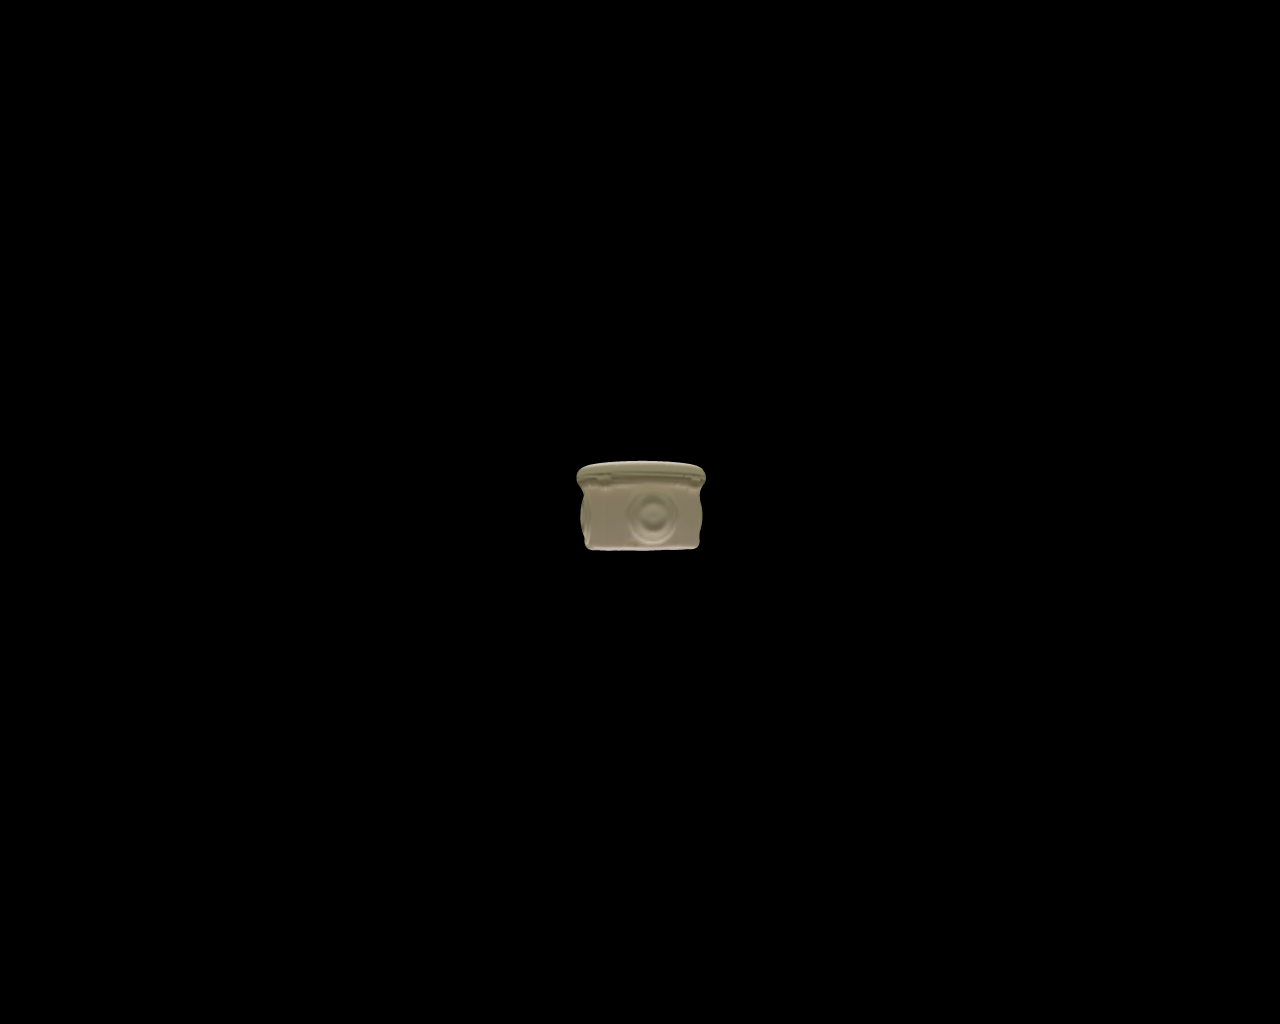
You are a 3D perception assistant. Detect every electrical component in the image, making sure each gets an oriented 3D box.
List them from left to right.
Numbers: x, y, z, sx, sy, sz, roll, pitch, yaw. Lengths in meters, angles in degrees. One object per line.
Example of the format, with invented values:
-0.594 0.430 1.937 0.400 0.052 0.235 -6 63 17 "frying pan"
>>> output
0.001 -0.003 0.650 0.080 0.051 0.080 0 -3 0 "electrical component"
